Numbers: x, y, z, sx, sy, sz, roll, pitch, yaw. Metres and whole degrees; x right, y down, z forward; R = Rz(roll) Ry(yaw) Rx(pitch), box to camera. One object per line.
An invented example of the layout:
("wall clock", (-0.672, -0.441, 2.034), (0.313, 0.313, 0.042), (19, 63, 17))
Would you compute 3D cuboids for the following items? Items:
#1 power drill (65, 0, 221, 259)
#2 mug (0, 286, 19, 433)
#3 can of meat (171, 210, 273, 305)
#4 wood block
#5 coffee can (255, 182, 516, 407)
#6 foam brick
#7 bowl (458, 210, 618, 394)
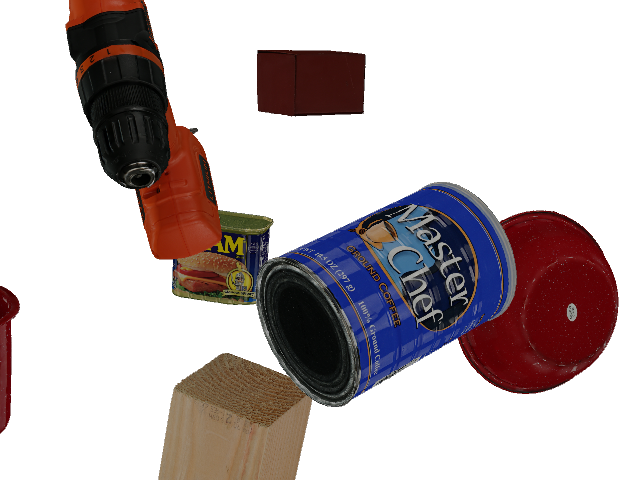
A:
("power drill", (-0.112, -0.068, 0.698), (0.057, 0.184, 0.187), (-14, -35, -2))
("mug", (-0.237, 0.079, 0.634), (0.093, 0.081, 0.117), (20, 24, 36))
("can of meat", (-0.103, 0.017, 1.098), (0.102, 0.084, 0.057), (8, 16, 13))
("wood block", (-0.080, 0.213, 0.899), (0.090, 0.206, 0.090), (19, 21, 19))
("coffee can", (0.043, 0.033, 0.700), (0.140, 0.103, 0.103), (-25, 14, -31))
("foam brick", (-0.008, -0.131, 0.888), (0.078, 0.051, 0.053), (-7, 16, -38))
("bowl", (0.196, 0.057, 0.905), (0.161, 0.162, 0.055), (0, 5, -22))
